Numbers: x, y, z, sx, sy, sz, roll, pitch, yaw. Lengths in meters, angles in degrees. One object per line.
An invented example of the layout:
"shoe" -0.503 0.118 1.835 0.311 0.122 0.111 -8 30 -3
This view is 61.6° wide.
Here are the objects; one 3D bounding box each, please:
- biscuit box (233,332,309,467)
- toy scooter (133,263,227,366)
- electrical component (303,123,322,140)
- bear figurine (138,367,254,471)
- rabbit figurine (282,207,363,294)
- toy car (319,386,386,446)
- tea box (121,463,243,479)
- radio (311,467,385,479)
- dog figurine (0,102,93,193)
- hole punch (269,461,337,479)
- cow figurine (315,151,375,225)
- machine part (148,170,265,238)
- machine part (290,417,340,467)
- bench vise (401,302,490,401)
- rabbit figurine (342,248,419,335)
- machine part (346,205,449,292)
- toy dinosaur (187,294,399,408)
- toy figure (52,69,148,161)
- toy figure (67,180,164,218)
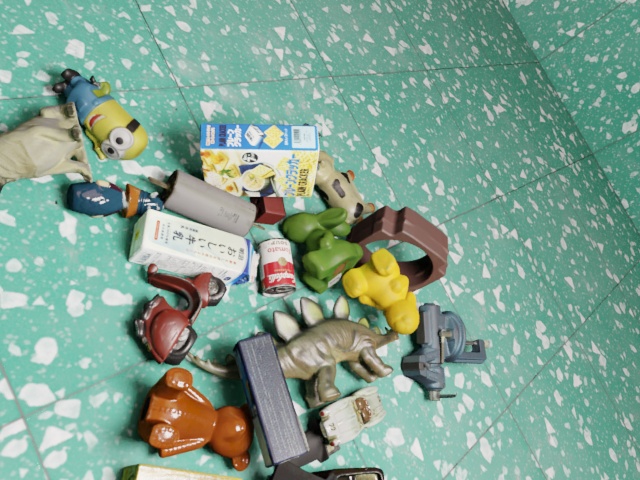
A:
"biscuit box" -0.084 0.254 0.869 0.063 0.059 0.203 -10 67 -24
"toy scooter" -0.250 0.110 0.897 0.135 0.075 0.184 34 52 -9
"electrical component" -0.059 -0.176 1.186 0.058 0.115 0.134 34 48 -19
"bear figurine" -0.174 0.285 0.831 0.196 0.132 0.120 24 57 -21
"rabbit figurine" -0.002 -0.003 1.122 0.159 0.121 0.170 -38 67 -12
"toy car" 0.064 0.332 1.026 0.201 0.056 0.073 0 66 -58
"tea box" -0.206 0.389 0.785 0.169 0.068 0.098 25 53 -28
"radio" 0.047 0.513 0.923 0.131 0.073 0.229 18 56 -32
"dog figurine" -0.476 -0.147 0.850 0.190 0.121 0.172 -13 30 -20
"hole punch" -0.045 0.434 0.861 0.116 0.092 0.142 28 45 -3
"cow figurine" 0.031 -0.121 1.253 0.127 0.085 0.195 -19 75 -52
"machine part" -0.211 -0.066 1.024 0.243 0.079 0.079 25 53 -28
"machine part" -0.023 0.373 0.969 0.139 0.039 0.084 -13 84 -45
"bench vise" 0.305 0.260 1.246 0.240 0.129 0.223 9 60 -29
"rabbit figurine" 0.144 0.128 1.117 0.173 0.122 0.162 56 4 32
"machine part" 0.170 0.026 1.204 0.201 0.201 0.087 32 48 -22
"toy dinosaur" -0.015 0.213 1.024 0.471 0.105 0.198 -8 65 -40
"toy figure" -0.387 -0.223 0.964 0.180 0.082 0.089 49 46 -4
"toy figure" -0.348 -0.069 0.923 0.154 0.064 0.058 3 56 -38
